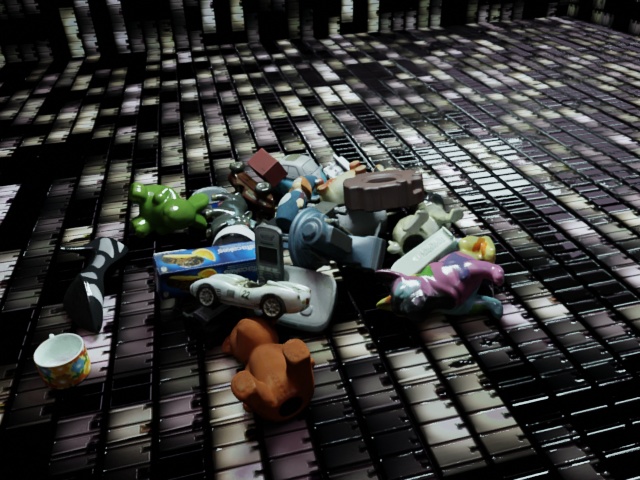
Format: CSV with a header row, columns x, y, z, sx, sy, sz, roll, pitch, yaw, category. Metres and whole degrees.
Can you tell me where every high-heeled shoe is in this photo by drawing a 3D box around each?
x,y,z,sx,sy,sz,roll,pitch,yaw,category
-0.406,0.084,1.023,0.145,0.086,0.249,9,37,-46,high-heeled shoe

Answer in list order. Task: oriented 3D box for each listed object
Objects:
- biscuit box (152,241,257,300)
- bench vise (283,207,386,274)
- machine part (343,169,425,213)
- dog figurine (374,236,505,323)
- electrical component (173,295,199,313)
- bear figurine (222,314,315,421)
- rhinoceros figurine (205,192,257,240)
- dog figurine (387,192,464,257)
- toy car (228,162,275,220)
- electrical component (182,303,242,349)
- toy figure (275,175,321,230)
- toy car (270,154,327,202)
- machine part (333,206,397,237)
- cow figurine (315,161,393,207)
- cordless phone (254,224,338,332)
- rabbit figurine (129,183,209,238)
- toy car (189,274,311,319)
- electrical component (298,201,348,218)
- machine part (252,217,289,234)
x,y,z,sx,sy,sz,roll,pitch,yaw,category
-0.189,0.050,0.956,0.203,0.062,0.059,-9,38,-24,biscuit box
-0.004,0.008,1.015,0.241,0.128,0.223,4,-3,35,bench vise
0.131,-0.107,1.125,0.179,0.056,0.179,-8,17,2,machine part
0.206,0.071,0.952,0.219,0.108,0.192,-2,33,5,dog figurine
-0.225,0.095,0.992,0.078,0.045,0.102,-22,31,7,electrical component
-0.086,0.166,0.798,0.120,0.131,0.196,-29,45,-9,bear figurine
-0.195,-0.038,1.178,0.112,0.073,0.190,2,31,-10,rhinoceros figurine
0.202,-0.029,1.131,0.172,0.121,0.191,-5,19,-11,dog figurine
-0.165,-0.115,1.274,0.053,0.089,0.202,-20,38,-25,toy car
-0.171,0.127,0.933,0.075,0.047,0.119,23,39,32,electrical component
-0.047,-0.091,1.159,0.064,0.057,0.154,1,49,30,toy figure
-0.055,-0.161,1.327,0.162,0.102,0.109,17,36,24,toy car
0.054,-0.033,1.144,0.243,0.079,0.079,-13,34,-18,machine part
0.093,-0.114,1.247,0.195,0.127,0.086,-25,30,-7,cow figurine
-0.043,0.058,0.907,0.147,0.184,0.089,10,35,19,cordless phone
-0.319,-0.054,1.166,0.159,0.121,0.170,1,11,-38,rabbit figurine
-0.114,0.086,0.869,0.202,0.056,0.073,7,5,20,toy car
0.006,-0.055,1.085,0.094,0.021,0.063,11,31,29,electrical component
-0.089,-0.030,1.169,0.084,0.039,0.139,26,34,7,machine part
